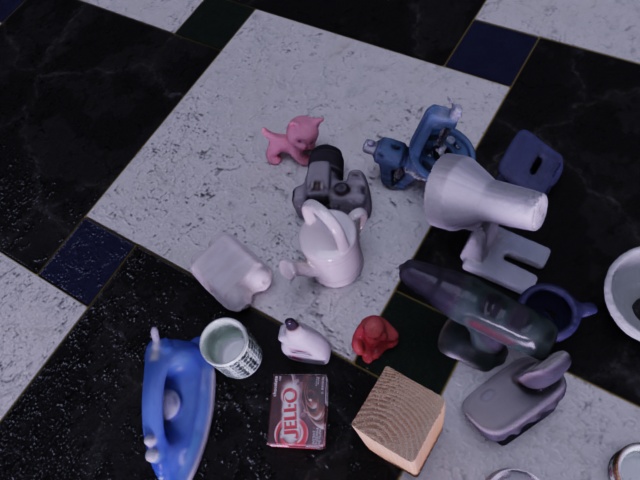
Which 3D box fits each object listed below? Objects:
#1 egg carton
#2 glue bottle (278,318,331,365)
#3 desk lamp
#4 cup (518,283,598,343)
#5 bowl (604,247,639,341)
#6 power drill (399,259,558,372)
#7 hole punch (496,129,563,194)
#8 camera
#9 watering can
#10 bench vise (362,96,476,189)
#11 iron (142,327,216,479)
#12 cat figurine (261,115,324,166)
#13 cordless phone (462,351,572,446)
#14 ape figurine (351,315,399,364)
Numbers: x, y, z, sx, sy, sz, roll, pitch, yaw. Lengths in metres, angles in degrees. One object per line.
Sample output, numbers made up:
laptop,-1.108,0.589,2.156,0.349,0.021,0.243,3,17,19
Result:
egg carton,-0.163,0.057,1.038,0.150,0.069,0.107,38,75,25
glue bottle,-0.032,0.155,0.903,0.078,0.173,0.037,3,63,12
desk lamp,0.273,-0.031,0.919,0.202,0.214,0.118,25,70,21
cup,0.361,0.123,0.890,0.117,0.095,0.091,-8,62,7
bowl,0.520,0.096,0.886,0.167,0.075,0.167,-4,62,9
power drill,0.226,0.120,0.852,0.229,0.209,0.076,21,69,20
hole punch,0.375,-0.129,1.021,0.100,0.091,0.109,26,70,22
camera,0.023,-0.115,1.075,0.143,0.101,0.137,-1,63,10
watering can,0.010,0.005,0.961,0.100,0.194,0.173,21,68,20
bench vise,0.176,-0.156,0.999,0.207,0.220,0.121,-6,62,8
iron,-0.242,0.268,0.902,0.118,0.142,0.258,-8,62,7
cat figurine,-0.053,-0.205,1.126,0.127,0.118,0.067,3,63,12
cordless phone,0.280,0.212,0.808,0.148,0.185,0.094,-36,62,-9
ape figurine,0.088,0.152,0.928,0.077,0.092,0.076,0,63,11
